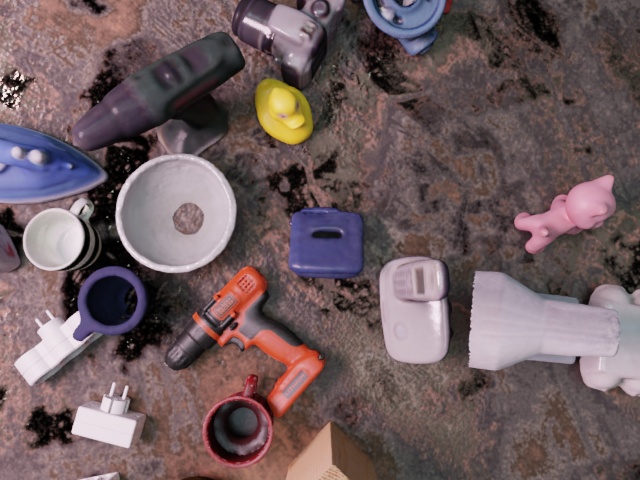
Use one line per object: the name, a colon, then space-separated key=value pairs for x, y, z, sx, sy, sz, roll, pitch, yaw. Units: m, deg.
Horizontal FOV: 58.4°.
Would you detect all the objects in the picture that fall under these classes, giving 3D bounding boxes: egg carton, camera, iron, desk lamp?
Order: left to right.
iron: x=-0.443 y=-0.116 z=0.790 sx=0.258 sy=0.141 sz=0.119 roll=6 pitch=85 yaw=0
camera: x=-0.049 y=-0.317 z=0.830 sx=0.137 sy=0.101 sz=0.143 roll=26 pitch=85 yaw=2
desk lamp: x=0.270 y=0.107 z=0.736 sx=0.203 sy=0.213 sz=0.118 roll=5 pitch=85 yaw=1
egg carton: x=0.424 y=0.140 z=0.806 sx=0.107 sy=0.069 sz=0.150 roll=9 pitch=85 yaw=1

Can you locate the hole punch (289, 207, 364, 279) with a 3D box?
hole punch: x=0.007 y=0.003 z=0.806 sx=0.108 sy=0.091 sz=0.101 roll=1 pitch=85 yaw=0

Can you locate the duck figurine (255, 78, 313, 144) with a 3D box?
duck figurine: x=-0.054 y=-0.194 z=0.826 sx=0.077 sy=0.086 sz=0.104 roll=-37 pitch=86 yaw=-3

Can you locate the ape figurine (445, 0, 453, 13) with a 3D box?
ape figurine: x=0.180 y=-0.390 z=0.841 sx=0.078 sy=0.092 sz=0.076 roll=-45 pitch=86 yaw=-4

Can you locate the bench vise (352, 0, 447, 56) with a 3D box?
bench vise: x=0.087 y=-0.363 z=0.774 sx=0.207 sy=0.219 sz=0.121 roll=33 pitch=86 yaw=3

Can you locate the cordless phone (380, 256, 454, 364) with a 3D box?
cordless phone: x=0.134 y=0.092 z=0.751 sx=0.094 sy=0.185 sz=0.148 roll=-7 pitch=85 yaw=0

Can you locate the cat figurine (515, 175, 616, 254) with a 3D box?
cat figurine: x=0.351 y=-0.036 z=0.797 sx=0.128 sy=0.117 sz=0.067 roll=-29 pitch=85 yaw=-3

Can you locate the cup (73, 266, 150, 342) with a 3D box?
cup: x=-0.282 y=0.094 z=0.795 sx=0.091 sy=0.095 sz=0.118 roll=43 pitch=86 yaw=4

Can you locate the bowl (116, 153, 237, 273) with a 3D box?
bowl: x=-0.197 y=-0.034 z=0.817 sx=0.167 sy=0.074 sz=0.167 roll=0 pitch=85 yaw=0

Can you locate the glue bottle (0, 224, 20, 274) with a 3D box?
glue bottle: x=-0.469 y=0.004 z=0.763 sx=0.037 sy=0.173 sz=0.078 roll=-32 pitch=85 yaw=-3

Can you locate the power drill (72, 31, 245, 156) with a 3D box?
power drill: x=-0.195 y=-0.172 z=0.762 sx=0.229 sy=0.208 sz=0.075 roll=-39 pitch=86 yaw=-3
